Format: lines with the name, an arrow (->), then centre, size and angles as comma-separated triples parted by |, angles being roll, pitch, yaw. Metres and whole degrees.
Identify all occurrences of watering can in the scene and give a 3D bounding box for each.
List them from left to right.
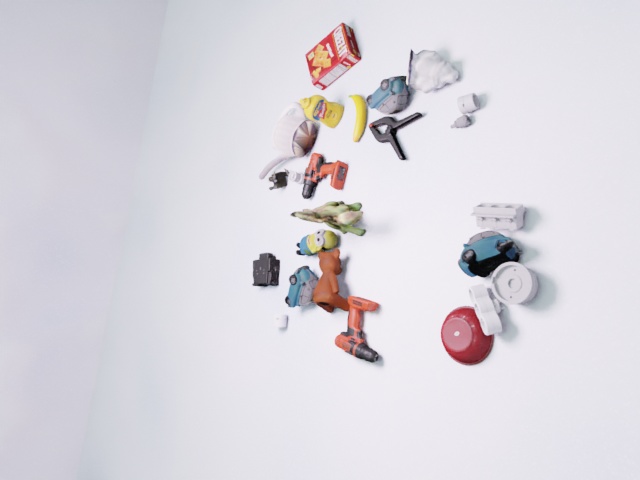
watering can -> -0.129, -0.383, 2.075 | 0.226, 0.103, 0.346 | 27, 98, 45

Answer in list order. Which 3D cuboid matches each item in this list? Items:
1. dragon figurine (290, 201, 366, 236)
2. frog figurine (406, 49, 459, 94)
dragon figurine -> 0.005, -0.089, 1.767 | 0.411, 0.242, 0.122 | 7, 90, 44
frog figurine -> 0.361, -0.536, 1.642 | 0.159, 0.121, 0.139 | 9, 75, 11
